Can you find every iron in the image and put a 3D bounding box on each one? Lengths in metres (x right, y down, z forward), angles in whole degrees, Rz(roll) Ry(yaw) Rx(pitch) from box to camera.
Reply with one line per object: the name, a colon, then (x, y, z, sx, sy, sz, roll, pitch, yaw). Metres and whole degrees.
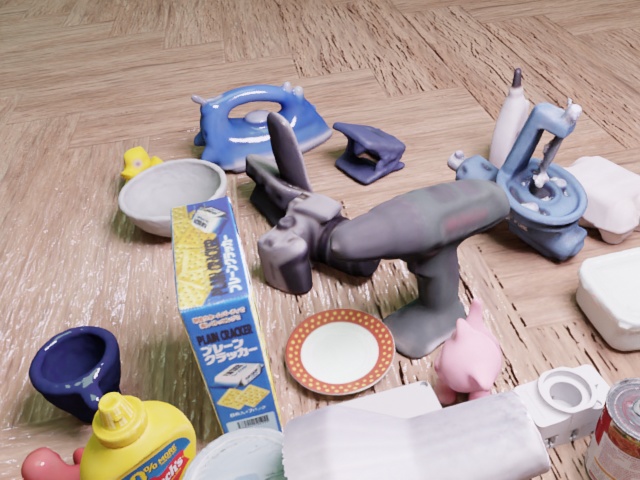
iron: (-0.104, -0.222, 1.036, 0.258, 0.142, 0.118, -17, 40, -12)

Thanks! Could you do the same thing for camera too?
camera: (0.007, 0.003, 0.778, 0.136, 0.101, 0.143, 22, 47, 30)

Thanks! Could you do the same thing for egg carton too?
egg carton: (0.402, -0.061, 0.825, 0.107, 0.069, 0.150, -24, 42, -20)

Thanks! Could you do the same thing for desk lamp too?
desk lamp: (0.084, 0.201, 0.436, 0.203, 0.214, 0.117, -10, 39, -3)

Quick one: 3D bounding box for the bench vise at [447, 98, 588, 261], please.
bench vise: (0.258, -0.088, 0.759, 0.206, 0.220, 0.122, 15, 44, 24)

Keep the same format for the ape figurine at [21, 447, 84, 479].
ape figurine: (-0.251, 0.230, 0.545, 0.078, 0.092, 0.076, -25, 43, -21)

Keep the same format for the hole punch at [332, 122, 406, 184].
hole punch: (0.084, -0.164, 0.979, 0.101, 0.091, 0.108, -28, 43, -24)

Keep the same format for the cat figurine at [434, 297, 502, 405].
cat figurine: (0.158, 0.118, 0.603, 0.067, 0.118, 0.128, 8, 41, 18)

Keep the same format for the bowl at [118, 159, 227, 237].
bowl: (-0.223, -0.056, 0.903, 0.167, 0.075, 0.167, -4, 39, 3)

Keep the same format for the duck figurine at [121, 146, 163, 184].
duck figurine: (-0.306, -0.120, 0.985, 0.077, 0.086, 0.104, 7, 41, 16)

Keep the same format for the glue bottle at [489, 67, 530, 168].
glue bottle: (0.308, -0.192, 0.916, 0.037, 0.173, 0.078, 27, 50, 35)

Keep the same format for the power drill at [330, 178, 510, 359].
power drill: (0.115, 0.030, 0.644, 0.230, 0.209, 0.075, -28, 44, -24)

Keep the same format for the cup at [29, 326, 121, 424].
cup: (-0.249, 0.163, 0.624, 0.092, 0.095, 0.117, -29, 44, -25)

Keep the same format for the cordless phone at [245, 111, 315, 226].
cordless phone: (-0.062, -0.125, 0.877, 0.094, 0.185, 0.147, -28, 43, -23)
